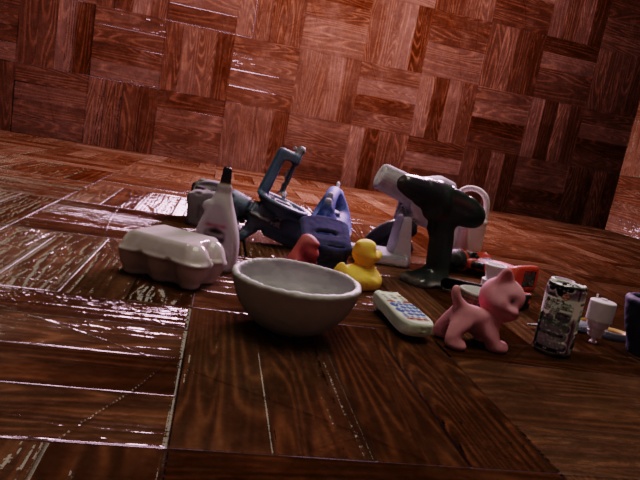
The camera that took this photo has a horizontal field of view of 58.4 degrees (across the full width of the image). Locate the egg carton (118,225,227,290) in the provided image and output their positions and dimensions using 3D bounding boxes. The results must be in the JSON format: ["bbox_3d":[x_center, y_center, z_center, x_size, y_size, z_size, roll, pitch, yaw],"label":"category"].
[{"bbox_3d":[-0.220,0.023,0.862,0.150,0.069,0.107,13,11,15],"label":"egg carton"}]

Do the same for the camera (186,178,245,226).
[{"bbox_3d":[-0.240,-0.087,1.355,0.137,0.101,0.143,9,10,-7],"label":"camera"}]

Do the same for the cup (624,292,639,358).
[{"bbox_3d":[0.528,0.140,0.892,0.117,0.095,0.092,10,10,1],"label":"cup"}]

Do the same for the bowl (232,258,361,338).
[{"bbox_3d":[-0.034,0.079,0.728,0.167,0.075,0.167,10,10,-2],"label":"bowl"}]

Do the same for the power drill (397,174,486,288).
[{"bbox_3d":[0.223,-0.015,1.116,0.230,0.208,0.075,3,13,-36],"label":"power drill"}]

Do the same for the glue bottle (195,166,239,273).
[{"bbox_3d":[-0.166,-0.036,0.946,0.078,0.173,0.037,10,10,0],"label":"glue bottle"}]

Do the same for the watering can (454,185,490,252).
[{"bbox_3d":[0.366,-0.038,1.425,0.101,0.194,0.173,9,10,-5],"label":"watering can"}]

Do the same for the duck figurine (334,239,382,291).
[{"bbox_3d":[0.071,0.040,1.011,0.105,0.086,0.077,1,14,-41],"label":"duck figurine"}]

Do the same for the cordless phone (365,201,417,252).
[{"bbox_3d":[0.192,-0.067,1.439,0.093,0.185,0.148,17,12,31],"label":"cordless phone"}]

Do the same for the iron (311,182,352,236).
[{"bbox_3d":[0.023,-0.065,1.379,0.118,0.141,0.258,11,10,4],"label":"iron"}]

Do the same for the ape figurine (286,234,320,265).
[{"bbox_3d":[-0.025,0.036,0.922,0.076,0.092,0.078,15,11,24],"label":"ape figurine"}]

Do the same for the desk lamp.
[{"bbox_3d":[0.182,-0.053,1.268,0.203,0.213,0.117,8,11,-13],"label":"desk lamp"}]

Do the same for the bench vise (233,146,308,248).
[{"bbox_3d":[-0.112,-0.100,1.218,0.208,0.220,0.121,6,11,-20],"label":"bench vise"}]

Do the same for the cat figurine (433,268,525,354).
[{"bbox_3d":[0.232,0.092,0.800,0.128,0.118,0.067,7,11,-19],"label":"cat figurine"}]

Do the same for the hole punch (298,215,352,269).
[{"bbox_3d":[0.010,0.004,1.134,0.109,0.091,0.101,8,11,-13],"label":"hole punch"}]
